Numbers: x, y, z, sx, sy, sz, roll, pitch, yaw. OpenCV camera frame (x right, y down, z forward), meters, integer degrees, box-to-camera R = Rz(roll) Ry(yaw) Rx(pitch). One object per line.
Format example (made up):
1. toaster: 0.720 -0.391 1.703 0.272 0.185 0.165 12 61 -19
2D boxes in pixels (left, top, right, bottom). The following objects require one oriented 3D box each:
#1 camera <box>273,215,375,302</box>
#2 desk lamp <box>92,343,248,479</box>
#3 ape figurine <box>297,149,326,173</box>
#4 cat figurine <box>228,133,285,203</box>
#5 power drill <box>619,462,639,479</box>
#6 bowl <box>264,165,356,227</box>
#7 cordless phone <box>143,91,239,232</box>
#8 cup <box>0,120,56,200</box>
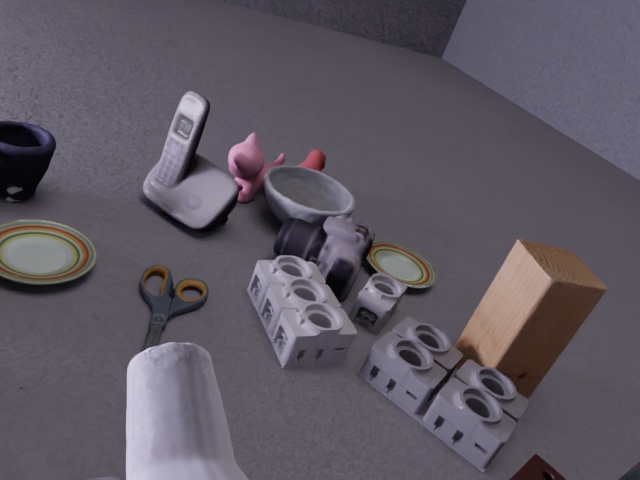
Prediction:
1. camera: 0.008 0.003 0.885 0.136 0.101 0.143 24 29 4
2. desk lamp: -0.104 0.188 0.377 0.118 0.213 0.202 4 33 -29
3. ape figurine: -0.014 -0.131 1.107 0.077 0.092 0.076 38 33 27
4. cat figurine: -0.114 -0.130 1.009 0.128 0.118 0.067 -6 39 -41
5. power drill: 0.320 0.258 0.550 0.230 0.208 0.075 -5 38 -40
6. bowl: -0.026 -0.061 0.997 0.167 0.075 0.167 17 29 -9
7. cordless phone: -0.185 -0.119 0.873 0.147 0.185 0.094 31 30 18
8. cup: -0.419 -0.098 0.773 0.091 0.095 0.118 27 29 9
